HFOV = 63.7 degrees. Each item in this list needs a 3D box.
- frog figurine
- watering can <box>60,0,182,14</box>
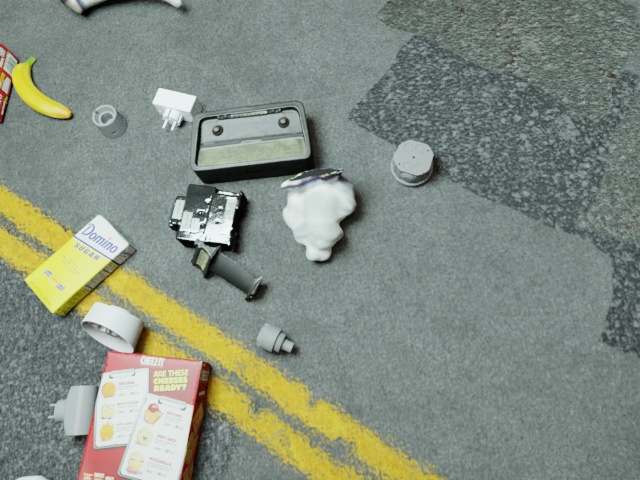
[{"bbox_3d":[0.003,-0.048,0.945,0.138,0.124,0.157,-17,107,-11],"label":"frog figurine"},{"bbox_3d":[-0.477,-0.586,1.147,0.225,0.102,0.351,-38,73,-8],"label":"watering can"}]
